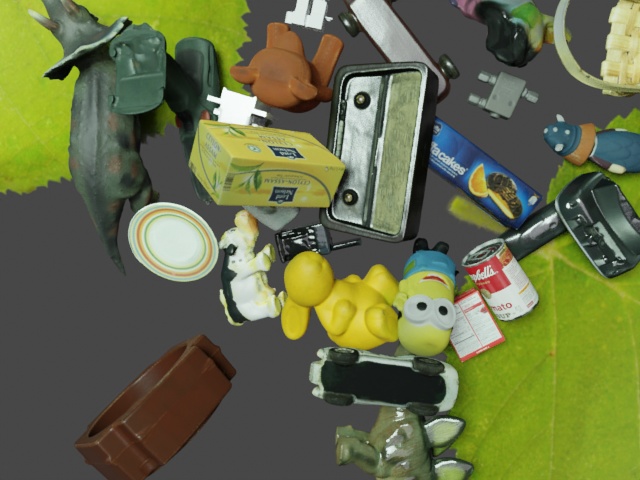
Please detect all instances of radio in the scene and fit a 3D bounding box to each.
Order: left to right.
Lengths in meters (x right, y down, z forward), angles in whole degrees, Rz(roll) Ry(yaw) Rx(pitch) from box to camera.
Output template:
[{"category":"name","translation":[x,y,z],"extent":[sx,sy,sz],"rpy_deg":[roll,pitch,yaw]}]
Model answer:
[{"category":"radio","translation":[0.077,-0.118,0.724],"extent":[0.131,0.073,0.229],"rpy_deg":[10,96,26]}]

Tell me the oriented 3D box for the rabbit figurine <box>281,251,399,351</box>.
[{"category":"rabbit figurine","translation":[0.013,0.077,0.766],"extent":[0.162,0.122,0.173],"rpy_deg":[-24,130,38]}]

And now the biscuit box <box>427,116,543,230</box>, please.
[{"category":"biscuit box","translation":[0.214,-0.098,0.770],"extent":[0.203,0.059,0.063],"rpy_deg":[37,97,-1]}]

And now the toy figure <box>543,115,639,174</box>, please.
[{"category":"toy figure","translation":[0.389,-0.130,0.757],"extent":[0.155,0.064,0.057],"rpy_deg":[13,135,7]}]

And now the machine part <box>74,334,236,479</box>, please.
[{"category":"machine part","translation":[-0.225,0.235,0.748],"extent":[0.087,0.201,0.201],"rpy_deg":[51,141,-8]}]

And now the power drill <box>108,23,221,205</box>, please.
[{"category":"power drill","translation":[-0.186,-0.173,0.714],"extent":[0.086,0.207,0.232],"rpy_deg":[-3,85,20]}]

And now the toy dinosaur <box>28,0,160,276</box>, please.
[{"category":"toy dinosaur","translation":[-0.294,-0.138,0.732],"extent":[0.131,0.192,0.404],"rpy_deg":[-2,95,7]}]

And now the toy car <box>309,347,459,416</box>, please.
[{"category":"toy car","translation":[0.086,0.191,0.732],"extent":[0.202,0.056,0.073],"rpy_deg":[7,91,2]}]

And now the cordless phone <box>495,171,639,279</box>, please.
[{"category":"cordless phone","translation":[0.361,0.004,0.774],"extent":[0.184,0.089,0.146],"rpy_deg":[-35,95,18]}]

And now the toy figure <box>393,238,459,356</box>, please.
[{"category":"toy figure","translation":[0.151,0.077,0.741],"extent":[0.082,0.180,0.089],"rpy_deg":[-8,124,18]}]

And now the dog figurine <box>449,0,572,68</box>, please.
[{"category":"dog figurine","translation":[0.244,-0.338,0.719],"extent":[0.219,0.108,0.191],"rpy_deg":[40,56,-22]}]

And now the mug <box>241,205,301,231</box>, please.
[{"category":"mug","translation":[-0.077,-0.066,0.773],"extent":[0.081,0.110,0.107],"rpy_deg":[-40,103,7]}]

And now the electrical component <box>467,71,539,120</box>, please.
[{"category":"electrical component","translation":[0.265,-0.205,0.774],"extent":[0.094,0.021,0.063],"rpy_deg":[22,97,0]}]

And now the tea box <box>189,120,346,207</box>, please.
[{"category":"tea box","translation":[-0.065,-0.093,0.677],"extent":[0.098,0.169,0.068],"rpy_deg":[46,125,38]}]

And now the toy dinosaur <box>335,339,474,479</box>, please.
[{"category":"toy dinosaur","translation":[0.120,0.320,0.806],"extent":[0.199,0.105,0.470],"rpy_deg":[-1,99,-2]}]

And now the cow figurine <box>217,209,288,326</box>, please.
[{"category":"cow figurine","translation":[-0.115,0.042,0.805],"extent":[0.098,0.068,0.167],"rpy_deg":[-15,93,14]}]

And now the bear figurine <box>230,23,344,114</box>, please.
[{"category":"bear figurine","translation":[-0.040,-0.231,0.704],"extent":[0.120,0.196,0.131],"rpy_deg":[14,96,5]}]

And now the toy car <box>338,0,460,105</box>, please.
[{"category":"toy car","translation":[0.110,-0.276,0.761],"extent":[0.089,0.053,0.202],"rpy_deg":[-39,97,17]}]

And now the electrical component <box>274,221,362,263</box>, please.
[{"category":"electrical component","translation":[-0.002,-0.002,0.787],"extent":[0.119,0.075,0.047],"rpy_deg":[-13,96,9]}]
